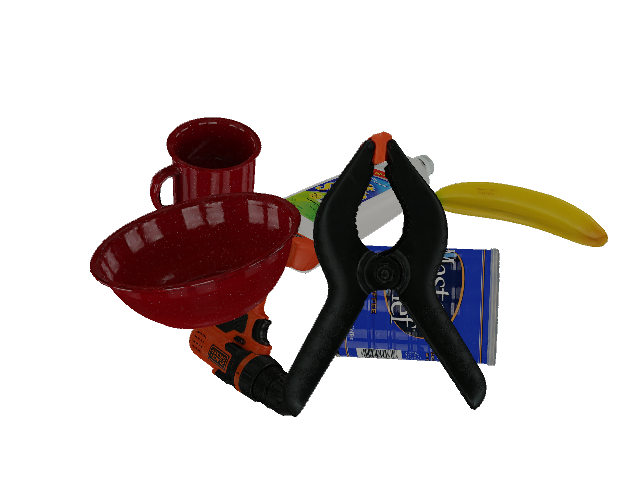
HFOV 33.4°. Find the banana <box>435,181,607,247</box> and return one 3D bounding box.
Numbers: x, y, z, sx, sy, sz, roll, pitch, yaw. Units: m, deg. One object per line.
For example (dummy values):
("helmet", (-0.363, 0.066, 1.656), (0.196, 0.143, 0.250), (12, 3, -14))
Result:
("banana", (0.202, -0.029, 1.103), (0.198, 0.037, 0.069), (11, 38, 22))

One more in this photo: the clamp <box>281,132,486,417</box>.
("clamp", (0.026, 0.025, 0.626), (0.120, 0.171, 0.039), (-10, 1, -10))

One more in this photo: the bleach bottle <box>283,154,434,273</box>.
("bleach bottle", (0.042, -0.049, 1.318), (0.250, 0.068, 0.103), (-30, 44, -34))

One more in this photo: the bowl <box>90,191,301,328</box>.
("bowl", (-0.088, 0.020, 0.808), (0.162, 0.055, 0.162), (-11, 25, 5))

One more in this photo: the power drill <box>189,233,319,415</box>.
("power drill", (-0.060, 0.081, 1.183), (0.185, 0.188, 0.057), (28, 11, 41))

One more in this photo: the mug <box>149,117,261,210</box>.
("mug", (-0.117, -0.061, 1.067), (0.117, 0.081, 0.093), (-25, 48, -31))

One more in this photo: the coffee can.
("coffee can", (0.086, 0.056, 0.946), (0.140, 0.103, 0.102), (2, 0, 9))
